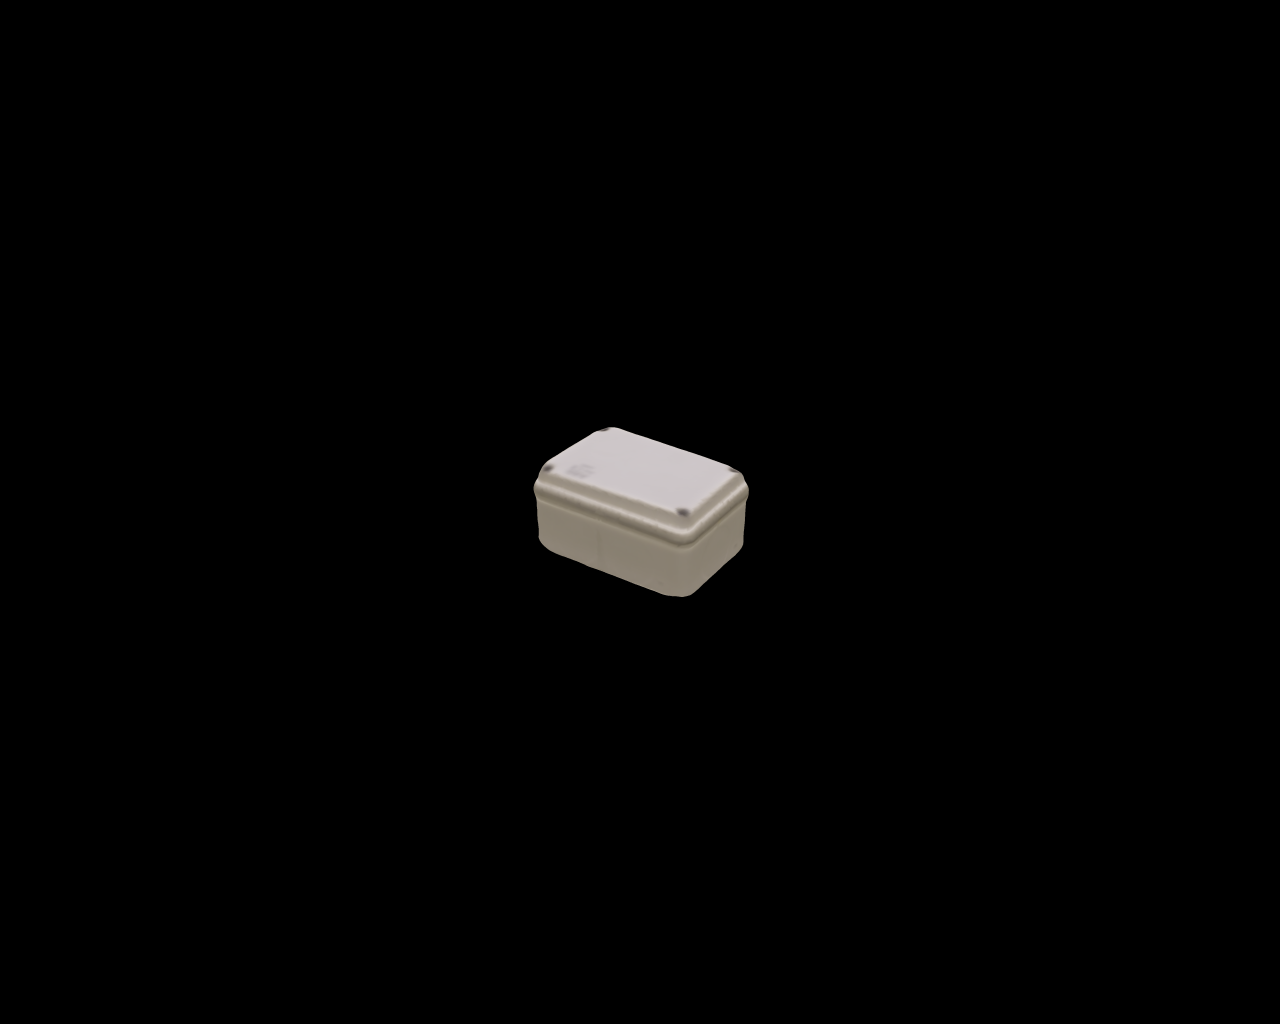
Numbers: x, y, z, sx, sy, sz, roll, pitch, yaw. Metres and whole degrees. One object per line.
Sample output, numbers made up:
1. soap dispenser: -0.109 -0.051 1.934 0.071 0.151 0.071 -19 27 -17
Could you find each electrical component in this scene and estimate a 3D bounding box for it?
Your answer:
1. electrical component: 0.001 -0.003 0.650 0.113 0.057 0.078 20 36 29
